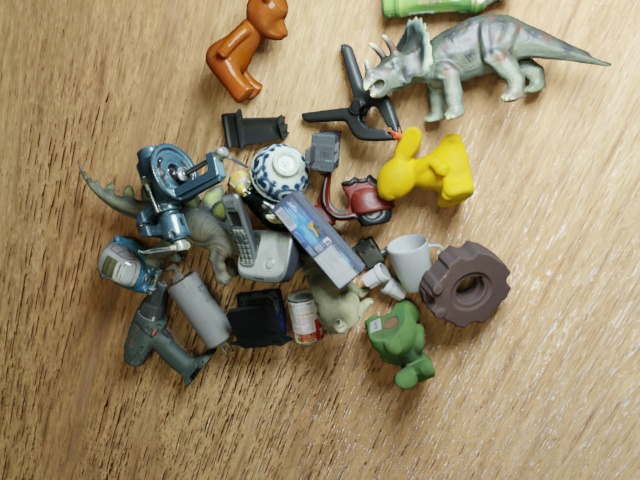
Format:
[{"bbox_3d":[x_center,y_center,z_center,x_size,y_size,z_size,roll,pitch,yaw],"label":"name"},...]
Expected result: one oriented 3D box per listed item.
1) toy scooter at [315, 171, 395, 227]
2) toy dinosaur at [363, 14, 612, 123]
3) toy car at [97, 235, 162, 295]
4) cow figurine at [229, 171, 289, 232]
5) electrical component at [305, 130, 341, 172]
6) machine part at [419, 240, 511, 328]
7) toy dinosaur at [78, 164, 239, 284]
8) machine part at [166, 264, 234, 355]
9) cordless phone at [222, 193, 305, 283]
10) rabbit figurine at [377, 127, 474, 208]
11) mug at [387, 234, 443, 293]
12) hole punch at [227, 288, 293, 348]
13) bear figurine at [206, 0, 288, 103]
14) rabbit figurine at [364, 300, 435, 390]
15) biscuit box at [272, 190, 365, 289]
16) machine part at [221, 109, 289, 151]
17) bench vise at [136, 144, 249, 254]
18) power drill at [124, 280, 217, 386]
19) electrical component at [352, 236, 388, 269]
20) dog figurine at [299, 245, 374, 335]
[{"bbox_3d":[0.053,-0.087,1.076,0.184,0.075,0.135,-9,87,8],"label":"toy scooter"},{"bbox_3d":[0.273,-0.323,0.941,0.405,0.131,0.192,-16,104,9],"label":"toy dinosaur"},{"bbox_3d":[-0.432,0.058,1.183,0.162,0.103,0.109,30,101,25],"label":"toy car"},{"bbox_3d":[-0.121,-0.074,1.100,0.167,0.098,0.068,33,112,-4],"label":"cow figurine"},{"bbox_3d":[0.007,-0.170,1.035,0.048,0.119,0.074,6,105,10],"label":"electrical component"},{"bbox_3d":[0.289,0.090,1.060,0.179,0.056,0.179,-6,116,-12],"label":"machine part"},{"bbox_3d":[-0.299,-0.036,1.151,0.472,0.105,0.198,15,102,-3],"label":"toy dinosaur"},{"bbox_3d":[-0.268,0.157,1.213,0.079,0.079,0.243,-28,99,18],"label":"machine part"},{"bbox_3d":[-0.117,-0.011,1.050,0.147,0.089,0.184,3,120,43],"label":"cordless phone"},{"bbox_3d":[0.188,-0.130,1.007,0.173,0.122,0.162,-13,96,11],"label":"rabbit figurine"},{"bbox_3d":[0.199,0.049,1.091,0.110,0.081,0.107,-13,115,7],"label":"mug"},{"bbox_3d":[-0.134,0.173,1.193,0.142,0.092,0.115,-9,117,10],"label":"hole punch"},{"bbox_3d":[-0.115,-0.368,1.002,0.196,0.120,0.132,-38,100,14],"label":"bear figurine"},{"bbox_3d":[0.190,0.235,1.121,0.121,0.159,0.170,-33,114,9],"label":"rabbit figurine"},{"bbox_3d":[-0.002,-0.003,1.028,0.059,0.063,0.202,-41,89,15],"label":"biscuit box"},{"bbox_3d":[-0.133,-0.225,1.089,0.139,0.039,0.084,1,102,13],"label":"machine part"},{"bbox_3d":[-0.260,-0.096,1.017,0.241,0.128,0.223,-23,71,29],"label":"bench vise"},{"bbox_3d":[-0.348,0.232,1.253,0.207,0.086,0.232,34,110,-5],"label":"power drill"},{"bbox_3d":[0.104,0.024,1.127,0.094,0.021,0.063,-29,99,19],"label":"electrical component"},{"bbox_3d":[0.005,0.083,1.091,0.121,0.172,0.190,-37,104,8],"label":"dog figurine"}]
